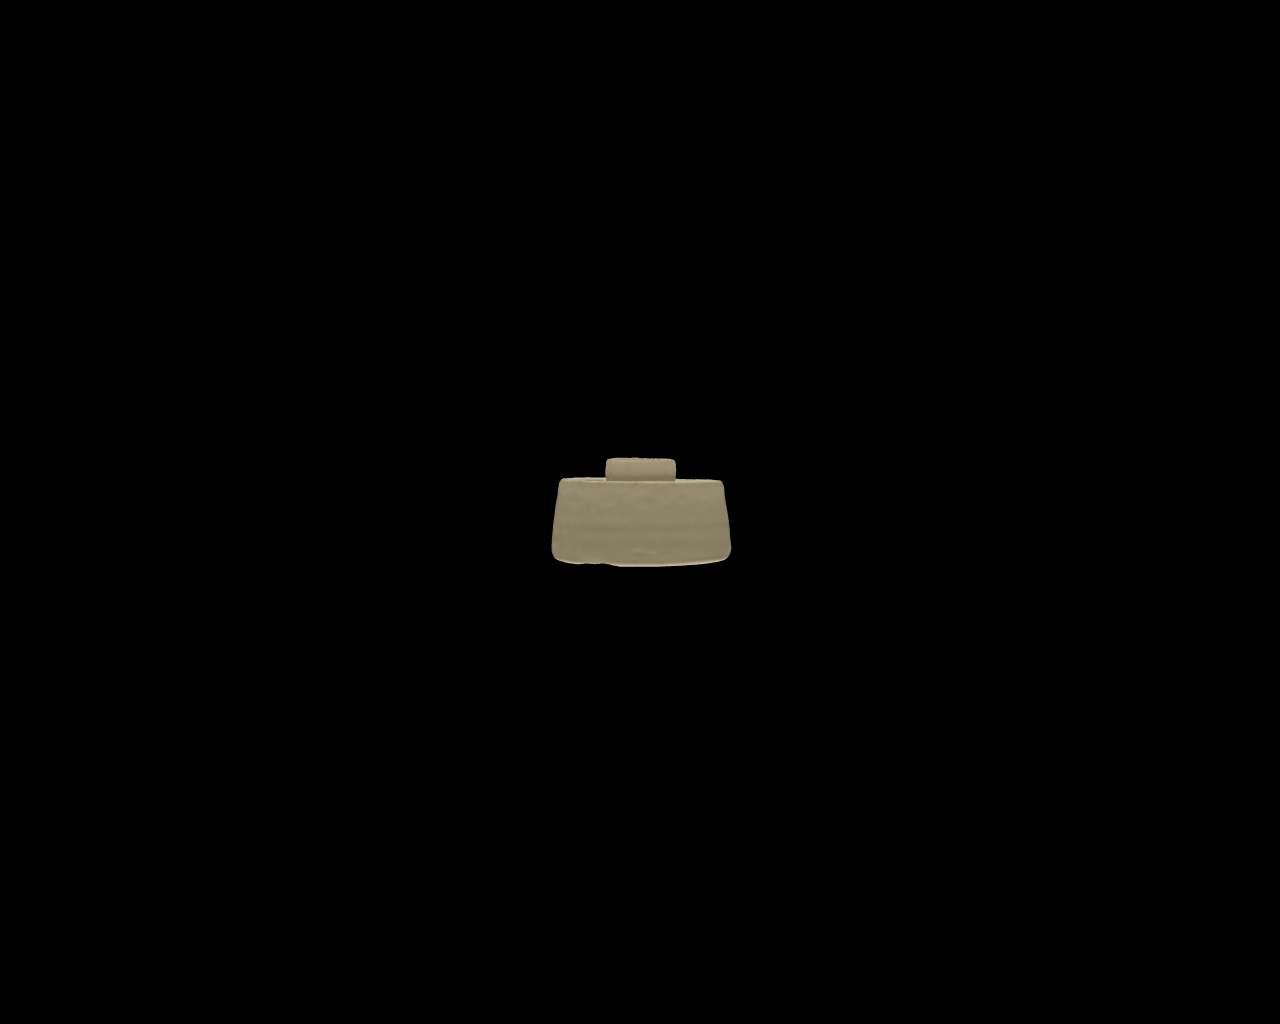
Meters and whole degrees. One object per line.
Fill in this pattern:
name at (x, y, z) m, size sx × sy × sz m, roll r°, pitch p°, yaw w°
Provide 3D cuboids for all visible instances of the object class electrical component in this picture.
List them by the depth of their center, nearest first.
electrical component at (0.001, -0.003, 0.650) m, size 0.108 × 0.060 × 0.108 m, roll 0°, pitch 3°, yaw 0°
